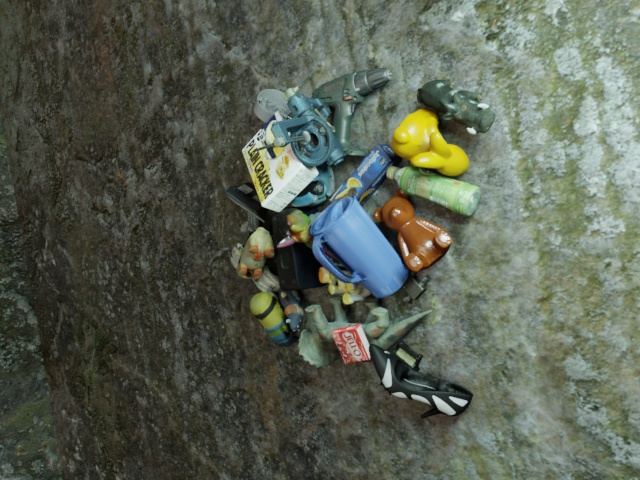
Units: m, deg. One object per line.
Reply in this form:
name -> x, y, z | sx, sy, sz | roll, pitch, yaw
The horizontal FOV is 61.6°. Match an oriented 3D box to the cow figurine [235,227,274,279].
cow figurine -> -0.187, 0.041, 1.490 | 0.194, 0.085, 0.127 | 122, 157, -44

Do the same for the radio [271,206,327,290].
radio -> -0.057, 0.021, 1.450 | 0.073, 0.131, 0.229 | -7, 92, 38

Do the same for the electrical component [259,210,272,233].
electrical component -> -0.112, -0.067, 1.521 | 0.048, 0.075, 0.119 | 50, 120, 23

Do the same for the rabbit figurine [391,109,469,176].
rabbit figurine -> 0.251, -0.204, 1.179 | 0.173, 0.162, 0.122 | 37, 107, 9

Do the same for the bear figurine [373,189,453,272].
bear figurine -> 0.208, -0.029, 1.240 | 0.120, 0.132, 0.196 | -38, 76, 9

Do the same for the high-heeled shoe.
high-heeled shoe -> 0.235, 0.318, 1.262 | 0.145, 0.086, 0.248 | -39, 91, 27

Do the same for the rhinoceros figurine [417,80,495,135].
rhinoceros figurine -> 0.292, -0.287, 1.142 | 0.191, 0.112, 0.073 | 43, 118, 35

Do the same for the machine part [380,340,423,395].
machine part -> 0.200, 0.324, 1.349 | 0.084, 0.039, 0.138 | 30, 112, 22

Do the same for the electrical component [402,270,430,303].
electrical component -> 0.224, 0.110, 1.308 | 0.063, 0.021, 0.094 | 49, 124, 23

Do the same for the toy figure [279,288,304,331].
toy figure -> -0.079, 0.187, 1.506 | 0.057, 0.064, 0.155 | -59, 35, 30

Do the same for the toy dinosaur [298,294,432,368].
toy dinosaur -> 0.093, 0.248, 1.380 | 0.405, 0.131, 0.192 | 3, 111, 34

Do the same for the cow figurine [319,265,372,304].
cow figurine -> 0.069, 0.105, 1.398 | 0.168, 0.098, 0.068 | 31, 121, 53

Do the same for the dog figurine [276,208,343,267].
dog figurine -> -0.003, -0.004, 1.349 | 0.192, 0.219, 0.108 | 56, 128, 19

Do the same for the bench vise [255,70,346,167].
bench vise -> -0.042, -0.262, 1.251 | 0.129, 0.240, 0.223 | -23, 93, 37

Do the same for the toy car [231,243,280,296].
toy car -> -0.190, 0.088, 1.603 | 0.202, 0.056, 0.073 | 38, 119, 18

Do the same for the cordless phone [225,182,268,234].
cordless phone -> -0.214, -0.065, 1.607 | 0.147, 0.089, 0.184 | 33, 134, 30

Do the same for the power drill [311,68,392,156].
power drill -> 0.077, -0.309, 1.331 | 0.232, 0.086, 0.207 | 5, 103, 40

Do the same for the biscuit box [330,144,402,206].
biscuit box -> 0.113, -0.148, 1.335 | 0.059, 0.063, 0.202 | 52, 124, 19

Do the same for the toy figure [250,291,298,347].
toy figure -> -0.132, 0.228, 1.545 | 0.082, 0.089, 0.180 | -23, 103, 15

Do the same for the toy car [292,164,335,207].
toy car -> -0.013, -0.154, 1.407 | 0.109, 0.103, 0.161 | -8, 70, 42
